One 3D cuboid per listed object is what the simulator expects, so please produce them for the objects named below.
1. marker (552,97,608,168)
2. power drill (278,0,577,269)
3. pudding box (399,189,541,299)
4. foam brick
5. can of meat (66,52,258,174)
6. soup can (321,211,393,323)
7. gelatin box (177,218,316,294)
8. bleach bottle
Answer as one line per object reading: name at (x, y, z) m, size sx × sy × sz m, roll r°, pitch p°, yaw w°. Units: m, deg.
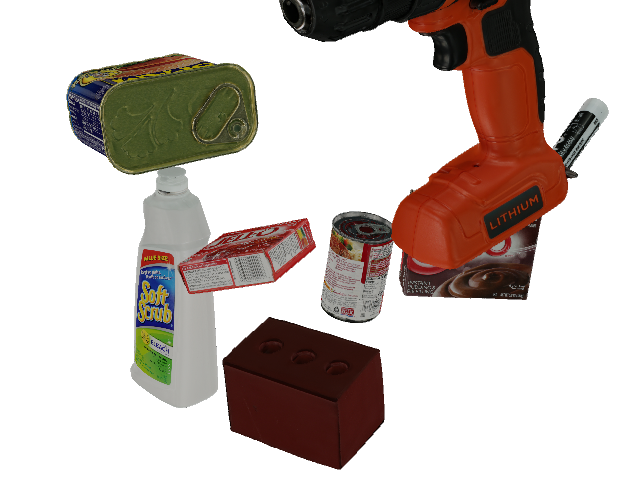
marker at (0.164, -0.055, 0.735) m, size 0.020 × 0.020 × 0.121 m, roll 0°, pitch 42°, yaw 49°
power drill at (0.066, -0.082, 0.539) m, size 0.184 × 0.187 × 0.057 m, roll -28°, pitch 39°, yaw -27°
pudding box at (0.129, 0.004, 0.929) m, size 0.113 × 0.090 × 0.039 m, roll 1°, pitch 31°, yaw -4°
foam brick at (-0.009, 0.087, 0.612) m, size 0.078 × 0.051 × 0.052 m, roll 14°, pitch 33°, yaw 27°
can of meat at (-0.104, -0.085, 0.685) m, size 0.101 × 0.057 × 0.084 m, roll -15°, pitch 22°, yaw -26°
soup can at (0.040, 0.029, 1.146) m, size 0.068 × 0.102 × 0.068 m, roll 7°, pitch 27°, yaw -4°
gelatin box at (-0.060, 0.012, 0.864) m, size 0.089 × 0.030 × 0.073 m, roll -9°, pitch 16°, yaw 32°
bleach bottle at (-0.153, 0.043, 1.098) m, size 0.067 × 0.251 × 0.103 m, roll -21°, pitch 34°, yaw -39°
